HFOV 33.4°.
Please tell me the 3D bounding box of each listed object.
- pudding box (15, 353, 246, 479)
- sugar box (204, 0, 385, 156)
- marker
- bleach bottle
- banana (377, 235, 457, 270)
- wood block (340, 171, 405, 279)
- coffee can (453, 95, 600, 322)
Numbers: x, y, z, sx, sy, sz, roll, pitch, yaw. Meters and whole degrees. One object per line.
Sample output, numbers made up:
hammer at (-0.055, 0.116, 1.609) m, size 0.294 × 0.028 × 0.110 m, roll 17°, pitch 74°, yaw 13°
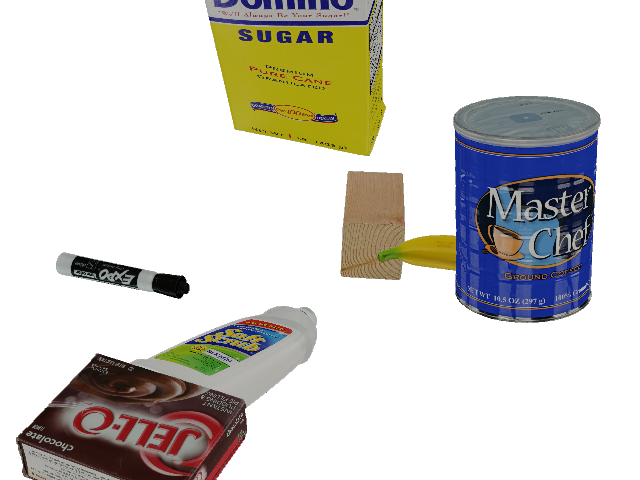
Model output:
pudding box at (-0.115, 0.123, 0.660) m, size 0.114 × 0.039 × 0.090 m, roll 13°, pitch 34°, yaw 19°
sugar box at (-0.012, -0.116, 0.602) m, size 0.093 × 0.048 × 0.176 m, roll 11°, pitch -23°, yaw 10°
marker at (-0.162, 0.029, 0.876) m, size 0.121 × 0.020 × 0.020 m, roll 10°, pitch 4°, yaw 22°
bleach bottle at (-0.085, 0.119, 1.089) m, size 0.103 × 0.068 × 0.250 m, roll 15°, pitch 23°, yaw 26°
banana at (0.163, 0.026, 1.143) m, size 0.198 × 0.037 × 0.069 m, roll 9°, pitch 37°, yaw 29°
wood block at (0.081, -0.027, 1.629) m, size 0.091 × 0.090 × 0.206 m, roll 3°, pitch 25°, yaw 2°
coffee can at (0.150, -0.025, 0.784) m, size 0.103 × 0.140 × 0.103 m, roll -3°, pitch 23°, yaw 1°
